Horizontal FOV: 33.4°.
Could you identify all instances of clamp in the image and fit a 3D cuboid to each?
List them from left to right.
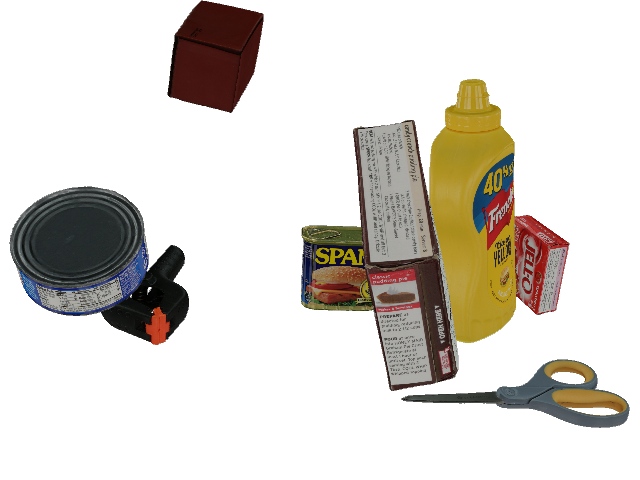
[{"bbox_3d":[-0.159,0.044,0.985,0.120,0.039,0.172,-16,30,-26],"label":"clamp"}]

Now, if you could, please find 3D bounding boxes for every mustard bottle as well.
[{"bbox_3d":[0.116,-0.026,0.809,0.058,0.192,0.096,9,24,32],"label":"mustard bottle"}]

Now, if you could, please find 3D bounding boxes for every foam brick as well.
[{"bbox_3d":[-0.079,-0.142,0.814,0.053,0.051,0.078,14,34,3],"label":"foam brick"}]

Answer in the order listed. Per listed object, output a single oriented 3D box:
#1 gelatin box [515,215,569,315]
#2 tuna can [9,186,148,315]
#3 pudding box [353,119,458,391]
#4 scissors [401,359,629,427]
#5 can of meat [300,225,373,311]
[{"bbox_3d":[0.238,0.026,1.190,0.030,0.089,0.073,-9,31,-23],"label":"gelatin box"},{"bbox_3d":[-0.155,0.007,0.694,0.086,0.086,0.034,0,-41,0],"label":"tuna can"},{"bbox_3d":[0.043,0.006,0.554,0.039,0.090,0.113,-11,41,5],"label":"pudding box"},{"bbox_3d":[0.171,0.129,0.945,0.201,0.016,0.096,9,27,-1],"label":"scissors"},{"bbox_3d":[0.028,0.032,1.199,0.102,0.084,0.057,2,17,-2],"label":"can of meat"}]
